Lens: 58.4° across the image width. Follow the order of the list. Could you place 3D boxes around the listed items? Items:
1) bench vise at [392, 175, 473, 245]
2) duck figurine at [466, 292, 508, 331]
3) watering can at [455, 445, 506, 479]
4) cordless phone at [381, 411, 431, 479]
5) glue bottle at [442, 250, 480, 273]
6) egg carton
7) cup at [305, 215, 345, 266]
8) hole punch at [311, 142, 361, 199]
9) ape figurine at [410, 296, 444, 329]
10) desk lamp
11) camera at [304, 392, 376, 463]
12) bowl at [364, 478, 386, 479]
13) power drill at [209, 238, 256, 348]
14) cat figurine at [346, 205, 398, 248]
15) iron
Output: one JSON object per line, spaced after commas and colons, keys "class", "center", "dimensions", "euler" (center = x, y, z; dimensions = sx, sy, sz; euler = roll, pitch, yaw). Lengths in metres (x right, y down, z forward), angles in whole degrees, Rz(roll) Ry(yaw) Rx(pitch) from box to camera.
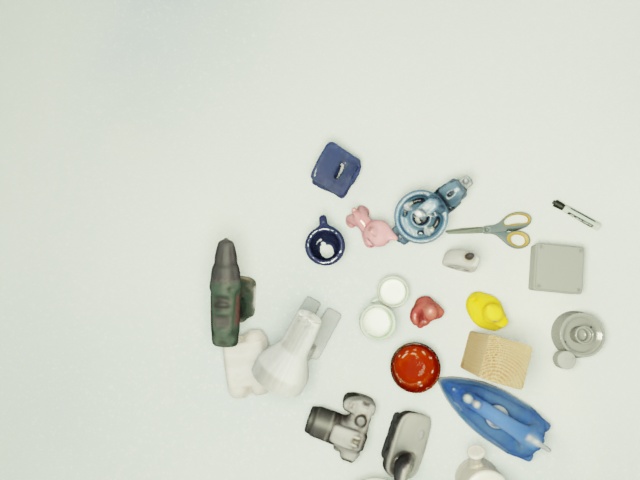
{"class": "bench vise", "center": [0.246, -0.085, 1.272], "dimensions": [0.121, 0.220, 0.207], "euler": [34, 86, 7]}
{"class": "duck figurine", "center": [0.383, 0.162, 1.301], "dimensions": [0.104, 0.086, 0.077], "euler": [43, 87, 7]}
{"class": "watering can", "center": [0.344, 0.524, 1.203], "dimensions": [0.101, 0.194, 0.173], "euler": [-36, 82, -1]}
{"class": "cordless phone", "center": [0.190, 0.449, 1.226], "dimensions": [0.094, 0.185, 0.148], "euler": [14, 84, 5]}
{"class": "glue bottle", "center": [0.322, 0.043, 1.276], "dimensions": [0.078, 0.173, 0.037], "euler": [17, 84, 5]}
{"class": "egg carton", "center": [-0.167, 0.286, 1.324], "dimensions": [0.107, 0.069, 0.150], "euler": [-10, 82, 2]}
{"class": "cup", "center": [0.012, 0.005, 1.337], "dimensions": [0.091, 0.095, 0.118], "euler": [-6, 82, 3]}
{"class": "hole punch", "center": [0.040, -0.166, 1.359], "dimensions": [0.101, 0.091, 0.109], "euler": [27, 85, 6]}
{"class": "ape figurine", "center": [0.246, 0.165, 1.305], "dimensions": [0.077, 0.092, 0.076], "euler": [2, 83, 4]}
{"class": "desk lamp", "center": [-0.049, 0.227, 1.252], "dimensions": [0.118, 0.213, 0.203], "euler": [28, 85, 7]}
{"class": "camera", "center": [0.042, 0.409, 1.281], "dimensions": [0.136, 0.101, 0.143], "euler": [19, 84, 5]}
{"class": "bowl", "center": [0.121, 0.603, 1.266], "dimensions": [0.167, 0.075, 0.167], "euler": [0, 83, 3]}
{"class": "power drill", "center": [-0.197, 0.121, 1.276], "dimensions": [0.075, 0.208, 0.230], "euler": [1, 83, 4]}
{"class": "cat figurine", "center": [0.118, -0.029, 1.324], "dimensions": [0.067, 0.118, 0.127], "euler": [-44, 82, -3]}
{"class": "iron", "center": [0.378, 0.381, 1.246], "dimensions": [0.258, 0.141, 0.119], "euler": [31, 85, 6]}
